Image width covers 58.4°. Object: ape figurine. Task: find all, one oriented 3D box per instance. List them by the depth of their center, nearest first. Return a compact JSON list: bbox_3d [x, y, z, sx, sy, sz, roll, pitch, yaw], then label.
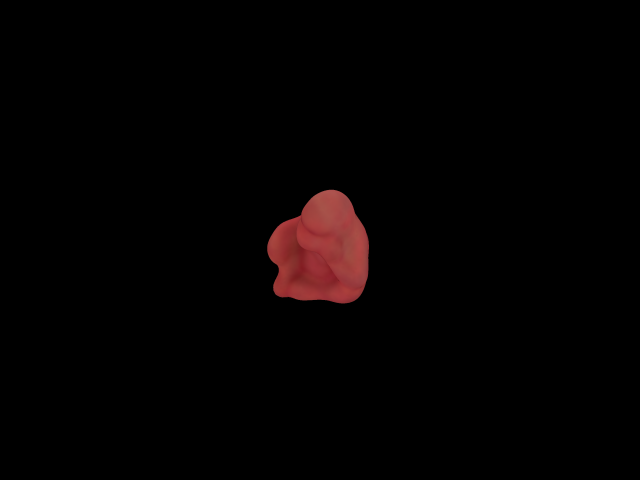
[{"bbox_3d":[0.004,0.001,0.400,0.076,0.092,0.077,-33,58,-23],"label":"ape figurine"}]
